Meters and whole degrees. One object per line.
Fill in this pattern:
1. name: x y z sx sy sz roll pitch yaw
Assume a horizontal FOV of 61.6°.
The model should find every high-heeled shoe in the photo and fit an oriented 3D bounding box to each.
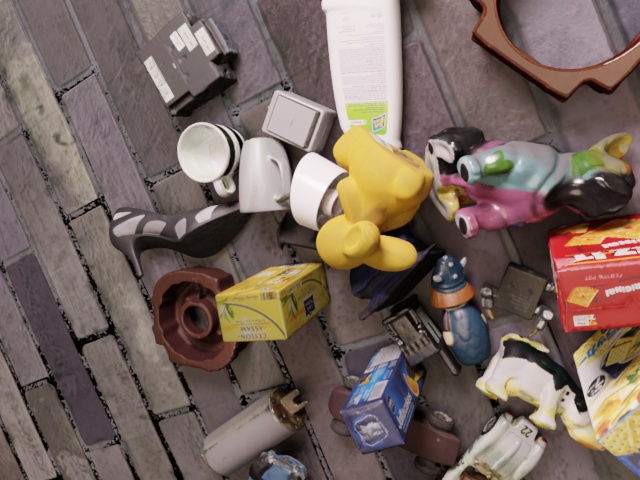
1. high-heeled shoe: -0.229 -0.038 0.869 0.249 0.086 0.145 -28 60 7

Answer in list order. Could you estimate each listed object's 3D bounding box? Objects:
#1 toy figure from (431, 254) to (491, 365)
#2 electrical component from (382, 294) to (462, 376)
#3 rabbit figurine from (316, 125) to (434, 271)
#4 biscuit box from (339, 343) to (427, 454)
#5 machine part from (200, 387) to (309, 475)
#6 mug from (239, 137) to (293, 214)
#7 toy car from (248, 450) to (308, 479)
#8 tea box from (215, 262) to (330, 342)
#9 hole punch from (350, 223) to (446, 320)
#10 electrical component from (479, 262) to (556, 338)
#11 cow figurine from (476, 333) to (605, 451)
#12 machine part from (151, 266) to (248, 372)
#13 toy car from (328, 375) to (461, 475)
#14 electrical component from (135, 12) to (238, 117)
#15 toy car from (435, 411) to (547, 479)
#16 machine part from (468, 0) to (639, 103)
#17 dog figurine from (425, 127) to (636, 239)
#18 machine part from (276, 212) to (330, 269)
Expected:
1. toy figure: 0.184 0.092 0.723 0.058 0.064 0.154 -15 100 41
2. electrical component: 0.143 0.140 0.746 0.048 0.075 0.119 -35 90 22
3. rabbit figurine: 0.063 -0.027 0.657 0.173 0.122 0.162 -52 36 21
4. biscuit box: 0.090 0.198 0.706 0.059 0.202 0.062 -26 92 22
5. machine part: -0.109 0.312 0.874 0.243 0.079 0.079 -40 85 22
6. mug: -0.076 -0.093 0.768 0.110 0.081 0.107 179 84 -66
7. toy car: -0.066 0.403 0.861 0.109 0.103 0.161 17 103 18
8. tea box: -0.060 0.084 0.758 0.098 0.169 0.068 -7 99 23
9. hole punch: 0.094 0.028 0.723 0.092 0.116 0.142 49 112 14
10. electrical component: 0.262 0.076 0.702 0.102 0.045 0.078 28 111 14
11. cow figurine: 0.300 0.196 0.699 0.167 0.068 0.098 28 79 12
12. machine part: -0.195 0.126 0.881 0.180 0.056 0.179 4 101 21
13. toy car: 0.107 0.270 0.796 0.202 0.053 0.089 16 96 21
14. electrical component: -0.190 -0.264 0.798 0.134 0.058 0.115 -28 92 23
15. toy car: 0.232 0.325 0.757 0.073 0.056 0.201 38 112 10
16. machine part: 0.287 -0.274 0.600 0.201 0.087 0.201 39 110 9
17. dog figurine: 0.255 -0.079 0.646 0.219 0.192 0.108 -9 118 -7
18. machine part: -0.002 -0.002 0.777 0.139 0.084 0.039 12 147 28
